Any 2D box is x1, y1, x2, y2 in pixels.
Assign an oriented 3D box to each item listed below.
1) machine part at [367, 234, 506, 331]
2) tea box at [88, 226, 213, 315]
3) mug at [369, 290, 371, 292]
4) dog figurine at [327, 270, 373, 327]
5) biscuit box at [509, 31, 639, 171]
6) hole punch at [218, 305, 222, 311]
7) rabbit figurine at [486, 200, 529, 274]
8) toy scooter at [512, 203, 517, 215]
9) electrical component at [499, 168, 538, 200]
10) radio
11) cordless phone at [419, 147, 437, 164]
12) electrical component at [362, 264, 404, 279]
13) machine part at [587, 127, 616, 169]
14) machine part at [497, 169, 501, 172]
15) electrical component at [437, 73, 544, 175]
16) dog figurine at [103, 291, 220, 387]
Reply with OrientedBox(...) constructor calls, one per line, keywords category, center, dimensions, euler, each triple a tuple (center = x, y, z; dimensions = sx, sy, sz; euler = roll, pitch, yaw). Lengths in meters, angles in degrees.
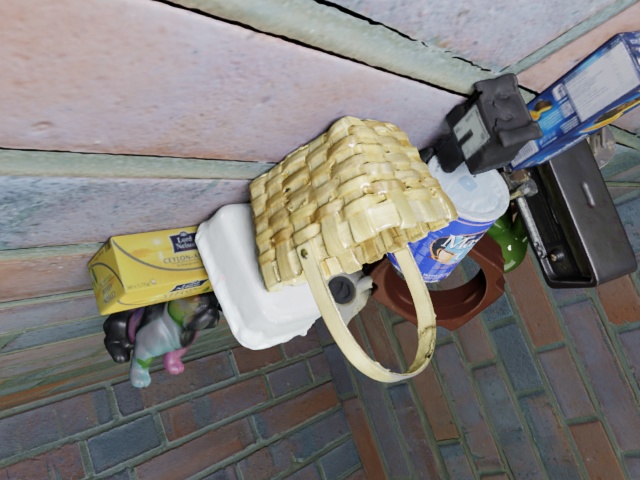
OrientedBox(category="machine part", center=(0.201, 0.053, 0.940), dimensions=(0.201, 0.201, 0.087), euler=(-48, -165, 38))
OrientedBox(category="tea box", center=(-0.178, 0.032, 0.652), dimensions=(0.169, 0.068, 0.098), euler=(-9, 166, -40))
OrientedBox(category="mug", center=(0.058, 0.076, 1.189), dimensions=(0.081, 0.107, 0.109), euler=(-14, 172, -23))
OrientedBox(category="dog figurine", center=(0.040, 0.078, 0.968), dimensions=(0.173, 0.121, 0.190), euler=(-4, -171, 26))
OrientedBox(category="biscuit box", center=(0.287, -0.147, 0.604), dimensions=(0.063, 0.059, 0.202), euler=(-15, 169, -23))
OrientedBox(category="hole punch", center=(-0.137, 0.071, 0.925), dimensions=(0.116, 0.092, 0.142), euler=(12, -164, 41))
OrientedBox(category="rabbit figurine", center=(0.332, -0.028, 0.981), dimensions=(0.159, 0.170, 0.121), euler=(-25, 169, 30))
OrientedBox(category="toy scooter", center=(0.369, -0.067, 1.123), dimensions=(0.184, 0.075, 0.135), euler=(-31, 166, 29))
OrientedBox(category="electrical component", center=(0.240, -0.059, 0.725), dimensions=(0.102, 0.045, 0.078), euler=(-30, 163, 30))
OrientedBox(category="radio", center=(0.349, -0.046, 0.776), dimensions=(0.073, 0.229, 0.131), euler=(-17, 174, -10))
OrientedBox(category="cordless phone", center=(0.075, -0.050, 0.706), dimensions=(0.184, 0.089, 0.146), euler=(-39, 168, 2))
OrientedBox(category="electrical component", center=(0.126, 0.043, 1.075), dimensions=(0.058, 0.134, 0.115), euler=(-17, -148, -28))
OrientedBox(category="machine part", center=(0.398, -0.126, 0.866), dimensions=(0.079, 0.079, 0.243), euler=(-19, 168, -2))
OrientedBox(category="machine part", center=(0.179, -0.075, 0.787), dimensions=(0.179, 0.056, 0.179), euler=(-19, 168, -4))
OrientedBox(category="electrical component", center=(0.168, -0.107, 0.556), dimensions=(0.048, 0.075, 0.119), euler=(-17, 165, -13))
OrientedBox(category="dog figurine", center=(-0.248, 0.111, 0.866), dimensions=(0.108, 0.192, 0.219), euler=(1, 123, -54))
